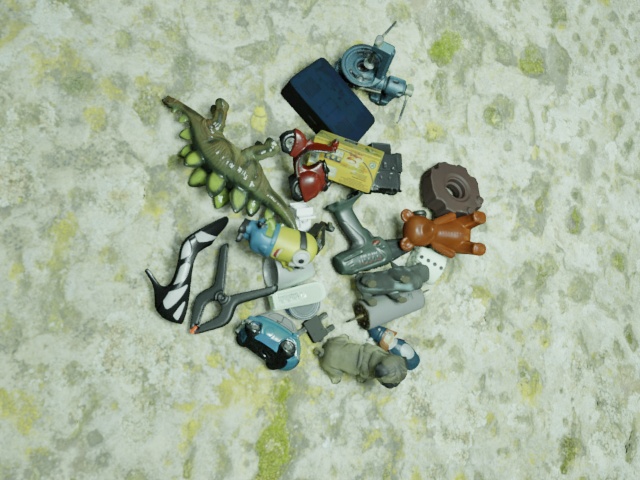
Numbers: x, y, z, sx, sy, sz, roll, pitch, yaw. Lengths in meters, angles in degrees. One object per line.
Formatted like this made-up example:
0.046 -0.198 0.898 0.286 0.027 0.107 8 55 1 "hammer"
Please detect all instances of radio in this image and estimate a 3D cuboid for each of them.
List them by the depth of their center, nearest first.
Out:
0.025 -0.340 1.375 0.229 0.073 0.131 48 67 -11 "radio"

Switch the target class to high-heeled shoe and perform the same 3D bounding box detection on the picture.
-0.269 0.065 1.191 0.249 0.086 0.145 -39 102 -19 "high-heeled shoe"

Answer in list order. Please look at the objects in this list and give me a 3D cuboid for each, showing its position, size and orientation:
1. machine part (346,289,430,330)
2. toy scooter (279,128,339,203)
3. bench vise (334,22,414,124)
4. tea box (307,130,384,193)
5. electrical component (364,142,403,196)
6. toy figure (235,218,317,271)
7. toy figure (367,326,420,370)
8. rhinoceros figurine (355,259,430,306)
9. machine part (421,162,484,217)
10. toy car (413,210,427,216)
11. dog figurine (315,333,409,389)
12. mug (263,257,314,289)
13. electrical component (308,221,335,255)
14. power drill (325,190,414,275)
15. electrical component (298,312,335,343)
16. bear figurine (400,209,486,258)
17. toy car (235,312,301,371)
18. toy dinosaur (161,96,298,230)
0.176 0.165 1.355 0.243 0.079 0.079 -16 88 -23 "machine part"
-0.015 -0.178 1.263 0.135 0.075 0.183 -11 118 -3 "toy scooter"
0.147 -0.429 1.358 0.224 0.240 0.129 29 75 1 "bench vise"
0.061 -0.193 1.317 0.170 0.068 0.098 22 117 4 "tea box"
0.156 -0.187 1.413 0.115 0.058 0.134 0 83 -24 "electrical component"
-0.092 0.001 1.191 0.180 0.082 0.089 24 72 -7 "toy figure"
0.187 0.265 1.359 0.154 0.058 0.064 42 29 -10 "toy figure"
0.182 0.102 1.325 0.190 0.112 0.073 -10 111 -10 "rhinoceros figurine"
0.361 -0.132 1.466 0.179 0.056 0.179 10 61 -20 "machine part"
0.331 -0.024 1.463 0.202 0.053 0.089 11 75 -19 "toy car"
0.093 0.280 1.244 0.172 0.190 0.121 4 80 -20 "dog figurine"
-0.074 0.062 1.276 0.107 0.081 0.109 -2 69 -32 "mug"
-0.002 -0.004 1.277 0.102 0.045 0.078 -47 143 -54 "electrical component"
0.115 -0.025 1.366 0.232 0.086 0.207 -26 99 -22 "power drill"
-0.011 0.217 1.301 0.094 0.021 0.063 -31 95 -24 "electrical component"
0.305 -0.022 1.354 0.196 0.132 0.120 10 80 -28 "bear figurine"
-0.108 0.219 1.228 0.162 0.109 0.103 35 48 -2 "toy car"
-0.191 -0.163 1.247 0.471 0.105 0.198 40 76 -4 "toy dinosaur"
